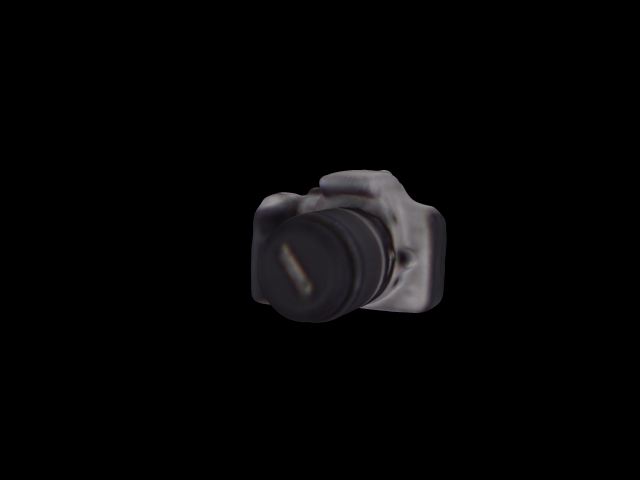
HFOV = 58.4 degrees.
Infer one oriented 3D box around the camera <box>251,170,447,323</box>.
[{"bbox_3d":[0.004,0.001,0.400,0.142,0.101,0.137,4,8,28],"label":"camera"}]
